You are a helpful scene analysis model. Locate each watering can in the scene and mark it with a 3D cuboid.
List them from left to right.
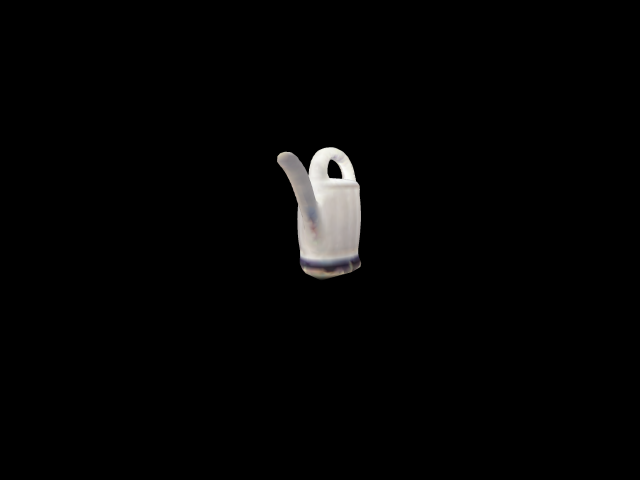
[{"bbox_3d":[0.003,-0.043,0.850,0.104,0.223,0.349,1,6,20],"label":"watering can"}]
